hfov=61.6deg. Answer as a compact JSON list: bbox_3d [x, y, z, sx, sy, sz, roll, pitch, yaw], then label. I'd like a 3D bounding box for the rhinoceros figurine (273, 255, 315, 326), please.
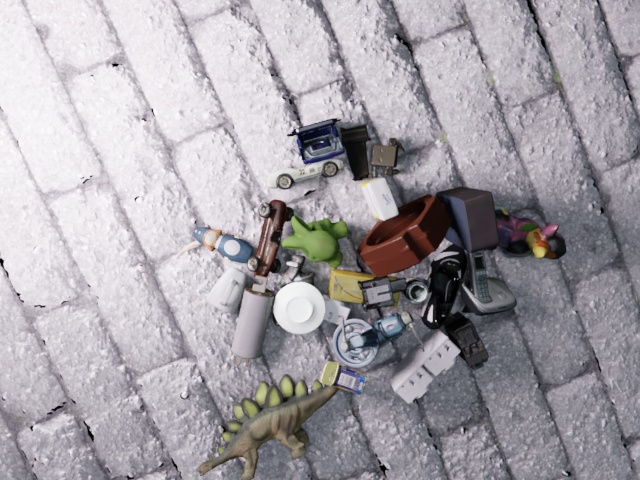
[{"bbox_3d":[-0.065,0.132,1.362,0.112,0.073,0.190,16,96,5],"label":"rhinoceros figurine"}]

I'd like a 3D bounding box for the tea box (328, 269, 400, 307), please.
[{"bbox_3d":[0.110,0.120,1.356,0.170,0.098,0.068,6,96,-6],"label":"tea box"}]

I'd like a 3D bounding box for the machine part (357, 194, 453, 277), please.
[{"bbox_3d":[0.203,-0.009,1.284,0.201,0.201,0.087,-27,106,44],"label":"machine part"}]

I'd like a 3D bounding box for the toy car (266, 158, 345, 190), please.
[{"bbox_3d":[-0.036,-0.166,1.330,0.202,0.073,0.056,-16,97,-3],"label":"toy car"}]

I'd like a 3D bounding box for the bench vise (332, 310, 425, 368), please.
[{"bbox_3d":[0.117,0.239,1.304,0.224,0.240,0.129,-18,78,19],"label":"bench vise"}]

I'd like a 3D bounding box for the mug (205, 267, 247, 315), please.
[{"bbox_3d":[-0.226,0.121,1.332,0.081,0.109,0.107,26,80,-1],"label":"mug"}]

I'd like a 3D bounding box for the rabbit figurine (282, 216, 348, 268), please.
[{"bbox_3d":[-0.003,-0.004,1.299,0.159,0.170,0.121,21,93,-7],"label":"rabbit figurine"}]

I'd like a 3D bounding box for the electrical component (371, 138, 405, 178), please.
[{"bbox_3d":[0.173,-0.207,1.359,0.078,0.045,0.102,2,93,24],"label":"electrical component"}]

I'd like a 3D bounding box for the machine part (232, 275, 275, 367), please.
[{"bbox_3d":[-0.167,0.206,1.346,0.079,0.079,0.243,13,100,-5],"label":"machine part"}]

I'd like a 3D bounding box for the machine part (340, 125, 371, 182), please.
[{"bbox_3d":[0.095,-0.218,1.354,0.084,0.039,0.138,-8,94,-9],"label":"machine part"}]

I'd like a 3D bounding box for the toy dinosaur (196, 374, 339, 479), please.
[{"bbox_3d":[-0.102,0.456,1.371,0.471,0.105,0.198,-25,93,-12],"label":"toy dinosaur"}]

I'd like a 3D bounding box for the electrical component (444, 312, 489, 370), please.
[{"bbox_3d":[0.377,0.264,1.381,0.058,0.115,0.134,-25,95,1],"label":"electrical component"}]

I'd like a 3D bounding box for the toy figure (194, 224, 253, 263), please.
[{"bbox_3d":[-0.244,0.007,1.342,0.154,0.057,0.064,25,55,-4],"label":"toy figure"}]

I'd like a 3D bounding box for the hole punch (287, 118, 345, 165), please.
[{"bbox_3d":[-0.003,-0.241,1.305,0.142,0.116,0.092,-18,103,1],"label":"hole punch"}]

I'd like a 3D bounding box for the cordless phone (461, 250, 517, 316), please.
[{"bbox_3d":[0.424,0.095,1.371,0.146,0.089,0.184,-5,91,-32],"label":"cordless phone"}]

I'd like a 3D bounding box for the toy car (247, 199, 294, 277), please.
[{"bbox_3d":[-0.121,0.000,1.332,0.089,0.053,0.202,11,94,-50],"label":"toy car"}]

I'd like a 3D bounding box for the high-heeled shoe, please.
[{"bbox_3d":[0.325,0.105,1.346,0.086,0.145,0.248,27,94,-7],"label":"high-heeled shoe"}]

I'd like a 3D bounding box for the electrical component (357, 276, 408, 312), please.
[{"bbox_3d":[0.154,0.123,1.288,0.119,0.048,0.074,-9,97,-1],"label":"electrical component"}]

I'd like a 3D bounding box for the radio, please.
[{"bbox_3d":[0.351,-0.053,1.293,0.073,0.230,0.131,-14,99,0],"label":"radio"}]

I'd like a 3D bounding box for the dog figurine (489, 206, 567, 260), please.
[{"bbox_3d":[0.488,-0.014,1.312,0.191,0.219,0.108,27,89,-7],"label":"dog figurine"}]
